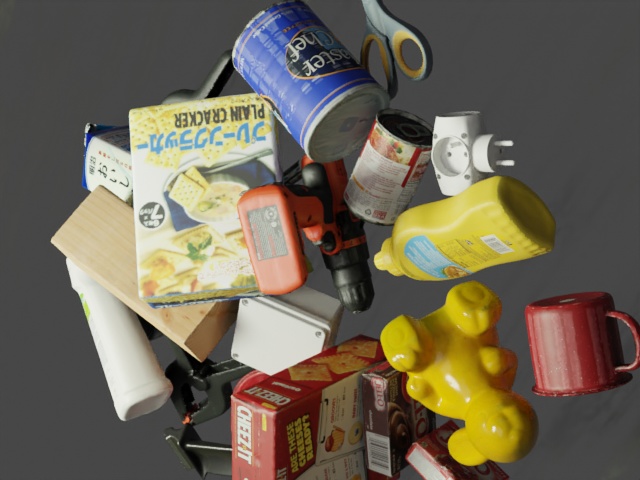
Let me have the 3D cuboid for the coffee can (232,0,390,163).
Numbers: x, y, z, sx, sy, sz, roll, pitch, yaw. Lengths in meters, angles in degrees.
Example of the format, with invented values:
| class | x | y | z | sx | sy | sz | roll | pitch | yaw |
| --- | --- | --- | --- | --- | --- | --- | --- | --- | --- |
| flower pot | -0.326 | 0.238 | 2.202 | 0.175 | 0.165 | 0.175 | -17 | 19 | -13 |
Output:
| class | x | y | z | sx | sy | sz | roll | pitch | yaw |
| --- | --- | --- | --- | --- | --- | --- | --- | --- | --- |
| coffee can | -0.010 | -0.163 | 1.095 | 0.140 | 0.102 | 0.103 | 51 | 129 | 24 |

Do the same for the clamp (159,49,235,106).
| class | x | y | z | sx | sy | sz | roll | pitch | yaw |
| --- | --- | --- | --- | --- | --- | --- | --- | --- | --- |
| clamp | -0.140 | -0.155 | 1.257 | 0.172 | 0.039 | 0.120 | -4 | 94 | 33 |

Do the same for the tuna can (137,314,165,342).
| class | x | y | z | sx | sy | sz | roll | pitch | yaw |
| --- | --- | --- | --- | --- | --- | --- | --- | --- | --- |
| tuna can | -0.236 | 0.093 | 1.411 | 0.086 | 0.033 | 0.086 | 13 | 111 | 36 |

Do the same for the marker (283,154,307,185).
| class | x | y | z | sx | sy | sz | roll | pitch | yaw |
| --- | --- | --- | --- | --- | --- | --- | --- | --- | --- |
| marker | -0.046 | -0.063 | 1.219 | 0.121 | 0.020 | 0.020 | -34 | 81 | 40 |

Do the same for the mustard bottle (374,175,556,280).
| class | x | y | z | sx | sy | sz | roll | pitch | yaw |
| --- | --- | --- | --- | --- | --- | --- | --- | --- | --- |
| mustard bottle | 0.129 | -0.001 | 1.052 | 0.192 | 0.096 | 0.058 | -21 | 47 | 42 |

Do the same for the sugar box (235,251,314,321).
| class | x | y | z | sx | sy | sz | roll | pitch | yaw |
| --- | --- | --- | --- | --- | --- | --- | --- | --- | --- |
| sugar box | -0.096 | 0.038 | 1.271 | 0.177 | 0.048 | 0.093 | -34 | 84 | 38 |

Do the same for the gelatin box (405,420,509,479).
| class | x | y | z | sx | sy | sz | roll | pitch | yaw |
| --- | --- | --- | --- | --- | --- | --- | --- | --- | --- |
| gelatin box | 0.144 | 0.238 | 1.118 | 0.089 | 0.073 | 0.030 | 45 | 125 | 21 |

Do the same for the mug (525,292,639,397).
| class | x | y | z | sx | sy | sz | roll | pitch | yaw |
| --- | --- | --- | --- | --- | --- | --- | --- | --- | --- |
| mug | 0.244 | 0.093 | 0.982 | 0.117 | 0.093 | 0.081 | -8 | 93 | 49 |

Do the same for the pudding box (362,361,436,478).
| class | x | y | z | sx | sy | sz | roll | pitch | yaw |
| --- | --- | --- | --- | --- | --- | --- | --- | --- | --- |
| pudding box | 0.086 | 0.182 | 1.138 | 0.039 | 0.089 | 0.113 | 11 | 110 | 38 |

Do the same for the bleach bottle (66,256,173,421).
| class | x | y | z | sx | sy | sz | roll | pitch | yaw |
| --- | --- | --- | --- | --- | --- | --- | --- | --- | --- |
| bleach bottle | -0.266 | 0.098 | 1.355 | 0.251 | 0.068 | 0.103 | 65 | 155 | 15 |

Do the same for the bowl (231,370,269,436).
| class | x | y | z | sx | sy | sz | roll | pitch | yaw |
| --- | --- | --- | --- | --- | --- | --- | --- | --- | --- |
| bowl | -0.048 | 0.233 | 1.260 | 0.162 | 0.055 | 0.162 | 14 | 122 | 23 |

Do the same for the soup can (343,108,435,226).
| class | x | y | z | sx | sy | sz | roll | pitch | yaw |
| --- | --- | --- | --- | --- | --- | --- | --- | --- | --- |
| soup can | 0.071 | -0.073 | 1.089 | 0.069 | 0.068 | 0.102 | 39 | 125 | 24 |

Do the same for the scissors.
| class | x | y | z | sx | sy | sz | roll | pitch | yaw |
| --- | --- | --- | --- | --- | --- | --- | --- | --- | --- |
| scissors | 0.067 | -0.240 | 1.075 | 0.096 | 0.016 | 0.202 | 6 | 107 | 41 |

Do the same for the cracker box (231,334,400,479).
| class | x | y | z | sx | sy | sz | roll | pitch | yaw |
| --- | --- | --- | --- | --- | --- | --- | --- | --- | --- |
| cracker box | 0.000 | 0.211 | 1.134 | 0.072 | 0.213 | 0.164 | 14 | 112 | 38 |

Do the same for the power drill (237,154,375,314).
| class | x | y | z | sx | sy | sz | roll | pitch | yaw |
| --- | --- | --- | --- | --- | --- | --- | --- | --- | --- |
| power drill | -0.007 | 0.001 | 1.099 | 0.057 | 0.187 | 0.184 | -15 | 93 | 25 |

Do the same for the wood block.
| class | x | y | z | sx | sy | sz | roll | pitch | yaw |
| --- | --- | --- | --- | --- | --- | --- | --- | --- | --- |
| wood block | -0.196 | 0.038 | 1.232 | 0.206 | 0.090 | 0.091 | 35 | 167 | 18 |

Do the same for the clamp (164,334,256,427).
| class | x | y | z | sx | sy | sz | roll | pitch | yaw |
| --- | --- | --- | --- | --- | --- | --- | --- | --- | --- |
| clamp | -0.154 | 0.159 | 1.333 | 0.164 | 0.036 | 0.210 | 31 | 135 | 2 |
